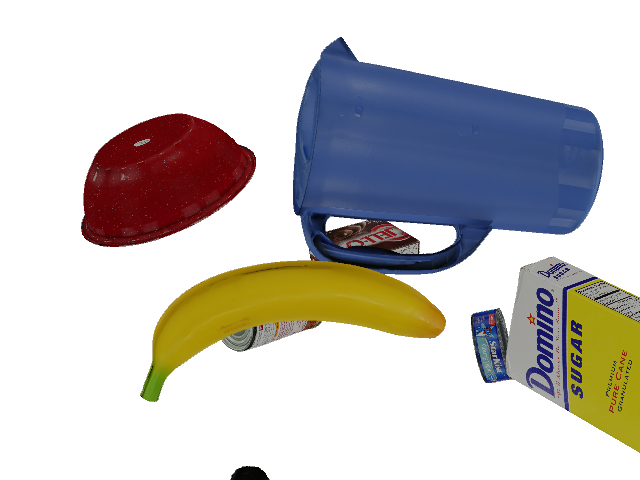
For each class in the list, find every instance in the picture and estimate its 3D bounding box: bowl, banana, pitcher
[{"bbox_3d":[-0.139,-0.061,0.902,0.162,0.055,0.162,-17,28,10],"label":"bowl"},{"bbox_3d":[-0.020,0.045,0.664,0.197,0.069,0.037,-11,24,-8],"label":"banana"},{"bbox_3d":[0.099,-0.061,0.877,0.242,0.149,0.145,8,35,-7],"label":"pitcher"}]

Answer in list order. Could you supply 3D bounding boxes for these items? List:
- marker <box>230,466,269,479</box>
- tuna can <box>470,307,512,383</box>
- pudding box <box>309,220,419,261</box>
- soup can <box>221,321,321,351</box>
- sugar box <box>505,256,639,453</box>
[{"bbox_3d":[-0.045,0.128,0.419,0.020,0.020,0.121,0,24,17],"label":"marker"},{"bbox_3d":[0.203,0.124,1.257,0.034,0.086,0.086,-12,-3,14],"label":"tuna can"},{"bbox_3d":[0.055,0.012,1.341,0.113,0.039,0.090,-18,28,-26],"label":"pudding box"},{"bbox_3d":[-0.054,0.071,1.111,0.102,0.068,0.069,-15,10,-43],"label":"soup can"},{"bbox_3d":[0.209,0.087,0.737,0.048,0.093,0.176,-16,30,-39],"label":"sugar box"}]
